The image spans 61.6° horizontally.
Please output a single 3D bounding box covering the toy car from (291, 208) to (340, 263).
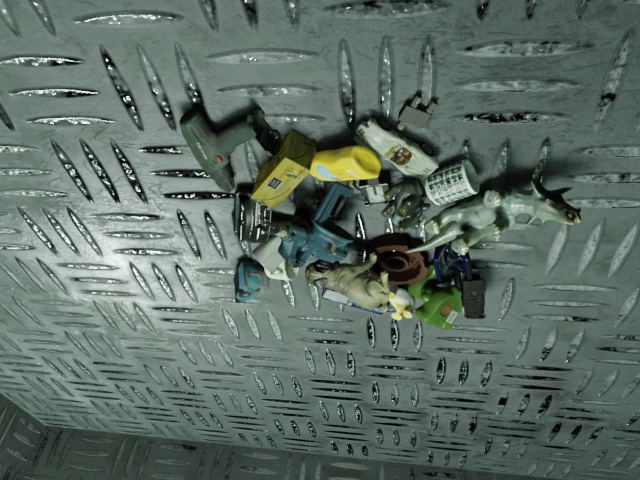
[{"bbox_3d":[-0.003,-0.004,1.414,0.053,0.089,0.202,-29,131,27],"label":"toy car"}]

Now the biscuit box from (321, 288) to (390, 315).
[{"bbox_3d":[0.110,0.163,1.624,0.203,0.063,0.059,16,141,-8],"label":"biscuit box"}]

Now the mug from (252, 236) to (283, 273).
[{"bbox_3d":[-0.121,0.025,1.482,0.107,0.109,0.081,-41,92,3],"label":"mug"}]

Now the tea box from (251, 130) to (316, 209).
[{"bbox_3d":[-0.086,-0.159,1.239,0.068,0.098,0.169,26,138,-21],"label":"tea box"}]

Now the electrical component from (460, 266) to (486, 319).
[{"bbox_3d":[0.416,0.140,1.469,0.058,0.115,0.134,-3,96,8],"label":"electrical component"}]

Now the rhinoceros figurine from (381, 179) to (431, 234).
[{"bbox_3d":[0.205,-0.079,1.259,0.073,0.112,0.190,41,167,24],"label":"rhinoceros figurine"}]

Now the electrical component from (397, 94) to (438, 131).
[{"bbox_3d":[0.199,-0.258,1.112,0.063,0.021,0.094,19,140,-11],"label":"electrical component"}]

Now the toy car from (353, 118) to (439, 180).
[{"bbox_3d":[0.166,-0.197,1.168,0.201,0.056,0.073,25,139,-19],"label":"toy car"}]

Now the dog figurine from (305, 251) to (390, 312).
[{"bbox_3d":[0.068,0.121,1.377,0.190,0.172,0.121,-9,134,-23],"label":"dog figurine"}]

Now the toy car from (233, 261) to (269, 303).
[{"bbox_3d":[-0.205,0.132,1.628,0.103,0.109,0.161,-1,153,-15],"label":"toy car"}]

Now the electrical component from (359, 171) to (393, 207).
[{"bbox_3d":[0.128,-0.133,1.262,0.075,0.048,0.119,-7,138,19],"label":"electrical component"}]

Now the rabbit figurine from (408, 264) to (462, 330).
[{"bbox_3d":[0.307,0.143,1.497,0.121,0.170,0.159,13,108,-32],"label":"rabbit figurine"}]

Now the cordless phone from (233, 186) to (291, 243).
[{"bbox_3d":[-0.128,-0.065,1.389,0.184,0.089,0.146,-3,116,-19],"label":"cordless phone"}]

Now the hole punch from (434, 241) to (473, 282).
[{"bbox_3d":[0.335,0.037,1.372,0.092,0.116,0.142,-11,140,16],"label":"hole punch"}]

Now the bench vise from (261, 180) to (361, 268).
[{"bbox_3d":[0.004,-0.045,1.275,0.223,0.129,0.240,23,104,-29],"label":"bench vise"}]

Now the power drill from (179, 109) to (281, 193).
[{"bbox_3d":[-0.194,-0.210,1.224,0.207,0.086,0.231,-6,137,31],"label":"power drill"}]

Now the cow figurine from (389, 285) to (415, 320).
[{"bbox_3d":[0.213,0.147,1.573,0.167,0.098,0.068,48,135,-14],"label":"cow figurine"}]

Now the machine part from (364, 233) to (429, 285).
[{"bbox_3d":[0.210,0.053,1.468,0.179,0.056,0.179,7,139,6],"label":"machine part"}]

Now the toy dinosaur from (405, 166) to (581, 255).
[{"bbox_3d":[0.382,-0.060,1.236,0.405,0.192,0.131,-17,96,54],"label":"toy dinosaur"}]

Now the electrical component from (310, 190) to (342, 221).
[{"bbox_3d":[0.016,-0.080,1.356,0.078,0.045,0.102,8,142,5],"label":"electrical component"}]
